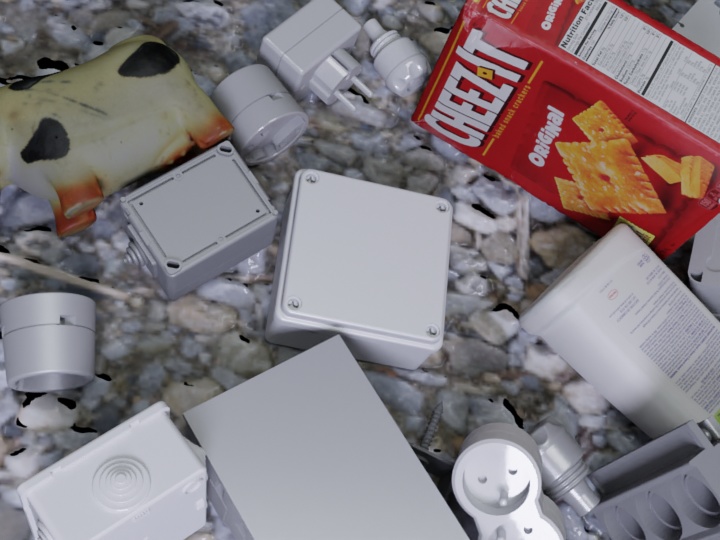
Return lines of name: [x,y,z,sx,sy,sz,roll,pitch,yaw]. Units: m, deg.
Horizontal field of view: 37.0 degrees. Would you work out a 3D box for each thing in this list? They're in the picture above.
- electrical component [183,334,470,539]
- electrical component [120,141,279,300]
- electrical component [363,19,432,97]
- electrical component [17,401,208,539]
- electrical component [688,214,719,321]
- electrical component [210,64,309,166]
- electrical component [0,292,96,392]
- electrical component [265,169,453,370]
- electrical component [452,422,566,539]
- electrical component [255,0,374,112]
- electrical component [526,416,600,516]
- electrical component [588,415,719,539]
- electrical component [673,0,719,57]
electrical component: [-0.013,0.147,0.626,0.105,0.060,0.186,-26,71,-22]
electrical component: [-0.108,-0.026,0.688,0.096,0.061,0.061,-31,78,-18]
electrical component: [0.024,-0.160,0.796,0.035,0.035,0.061,-28,74,-25]
electrical component: [-0.131,0.130,0.588,0.100,0.099,0.048,-30,65,-25]
electrical component: [0.296,-0.002,0.763,0.113,0.057,0.078,6,60,26]
electrical component: [-0.071,-0.107,0.735,0.055,0.055,0.047,-28,73,-25]
electrical component: [-0.184,0.044,0.636,0.055,0.055,0.047,-2,71,-17]
electrical component: [0.000,0.000,0.706,0.109,0.056,0.108,12,64,-11]
electrical component: [0.100,0.159,0.659,0.052,0.074,0.138,-18,93,12]
electrical component: [-0.025,-0.144,0.767,0.077,0.047,0.066,43,63,5]
electrical component: [0.128,0.129,0.693,0.043,0.043,0.062,-37,82,-26]
electrical component: [0.204,0.137,0.667,0.063,0.121,0.078,-29,77,-28]
electrical component: [0.257,-0.164,0.852,0.050,0.055,0.089,42,63,5]
